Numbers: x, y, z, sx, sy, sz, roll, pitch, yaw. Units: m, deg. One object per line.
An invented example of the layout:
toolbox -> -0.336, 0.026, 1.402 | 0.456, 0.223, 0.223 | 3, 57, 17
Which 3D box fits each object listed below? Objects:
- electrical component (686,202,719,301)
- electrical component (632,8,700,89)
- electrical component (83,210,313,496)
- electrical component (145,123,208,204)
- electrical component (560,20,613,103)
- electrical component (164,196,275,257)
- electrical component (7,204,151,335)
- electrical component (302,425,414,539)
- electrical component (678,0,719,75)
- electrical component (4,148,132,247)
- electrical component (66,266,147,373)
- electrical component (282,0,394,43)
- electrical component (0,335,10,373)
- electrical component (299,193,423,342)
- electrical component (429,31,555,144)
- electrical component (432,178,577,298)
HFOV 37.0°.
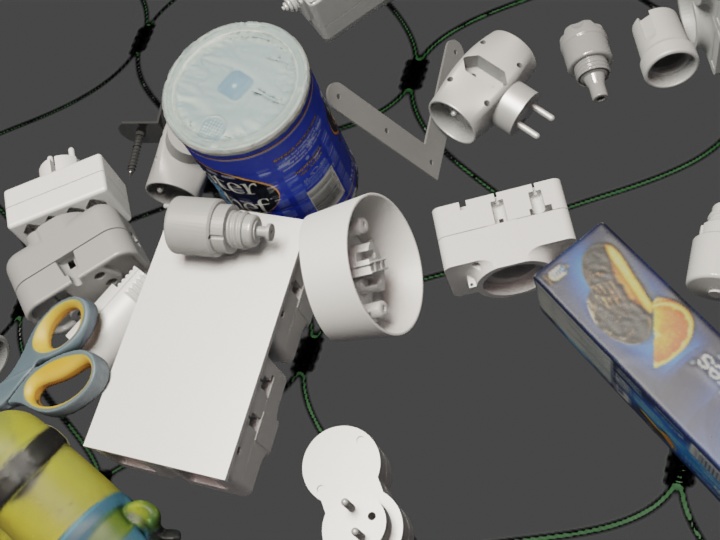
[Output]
electrical component -> 0.239, -0.016, 0.706 | 0.040, 0.040, 0.078 | 9, 68, 19
electrical component -> 0.220, -0.162, 0.781 | 0.040, 0.040, 0.046 | -14, 57, 9
electrical component -> -0.103, 0.053, 0.754 | 0.105, 0.060, 0.186 | 10, 69, 19
electrical component -> -0.131, -0.097, 0.823 | 0.043, 0.079, 0.077 | 18, 68, -10
electrical component -> 0.170, -0.151, 0.792 | 0.035, 0.035, 0.061 | -14, 65, 8
electrical component -> -0.096, -0.028, 0.732 | 0.078, 0.040, 0.040 | 5, 67, 17
electrical component -> -0.214, -0.004, 0.814 | 0.095, 0.053, 0.059 | -32, 62, -1
electrical component -> 0.002, 0.161, 0.669 | 0.052, 0.073, 0.138 | -23, 62, 3
electrical component -> 0.256, -0.214, 0.732 | 0.062, 0.150, 0.089 | -13, 63, 8
electrical component -> -0.233, -0.065, 0.852 | 0.083, 0.047, 0.075 | -21, 57, 5
electrical component -> -0.173, 0.031, 0.793 | 0.043, 0.043, 0.081 | 35, 78, 26
electrical component -> -0.020, -0.231, 0.864 | 0.096, 0.061, 0.061 | -35, 62, -3
electrical component -> -0.301, 0.057, 0.814 | 0.055, 0.045, 0.045 | 28, 75, 25
electrical component -> 0.000, 0.000, 0.734 | 0.064, 0.099, 0.099 | -13, 63, 16
electrical component -> 0.105, -0.125, 0.791 | 0.079, 0.043, 0.077 | 36, 73, 15
electrical component -> 0.101, -0.018, 0.738 | 0.089, 0.050, 0.055 | -14, 63, 8
